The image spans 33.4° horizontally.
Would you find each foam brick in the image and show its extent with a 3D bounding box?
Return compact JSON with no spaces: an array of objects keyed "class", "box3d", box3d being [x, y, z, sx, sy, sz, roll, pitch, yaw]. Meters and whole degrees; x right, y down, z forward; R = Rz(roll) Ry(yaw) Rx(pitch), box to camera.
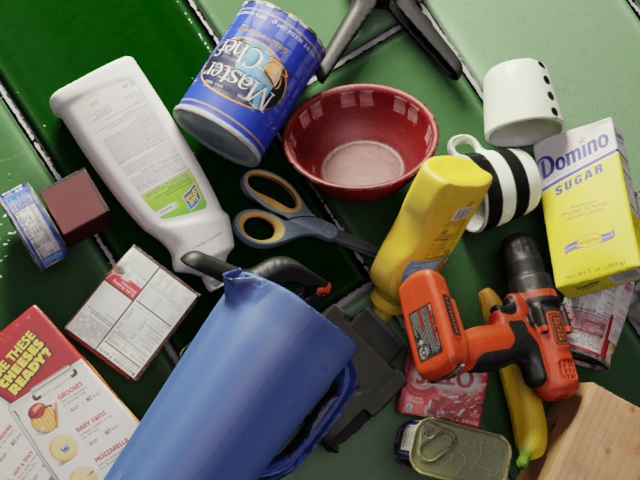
[{"class":"foam brick","box3d":[-0.244,-0.032,1.068,0.051,0.078,0.053,-30,86,-12]}]

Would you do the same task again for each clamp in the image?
[{"class":"clamp","box3d":[0.079,-0.266,1.179,0.164,0.036,0.210,4,79,-10]},{"class":"clamp","box3d":[-0.070,0.068,1.084,0.171,0.039,0.120,1,115,-30]}]

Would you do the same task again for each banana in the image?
[{"class":"banana","box3d":[0.206,0.147,1.118,0.037,0.069,0.198,-18,62,13]}]

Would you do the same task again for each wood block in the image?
[{"class":"wood block","box3d":[0.258,0.259,1.099,0.090,0.091,0.206,29,78,-4]}]

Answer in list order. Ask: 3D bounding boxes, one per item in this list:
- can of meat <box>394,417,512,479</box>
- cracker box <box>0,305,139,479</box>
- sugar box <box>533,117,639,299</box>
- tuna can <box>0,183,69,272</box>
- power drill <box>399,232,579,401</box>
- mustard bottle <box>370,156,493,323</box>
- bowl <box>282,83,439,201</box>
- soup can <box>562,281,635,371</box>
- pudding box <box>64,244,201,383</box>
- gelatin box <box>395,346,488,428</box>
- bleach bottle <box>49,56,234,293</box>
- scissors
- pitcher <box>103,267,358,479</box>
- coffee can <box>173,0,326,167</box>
[{"class":"can of meat","box3d":[0.132,0.217,1.088,0.102,0.084,0.057,15,79,-7]},{"class":"cracker box","box3d":[-0.265,0.197,1.032,0.164,0.072,0.214,-42,89,-14]},{"class":"sugar box","box3d":[0.284,-0.035,1.127,0.093,0.048,0.176,-19,63,27]},{"class":"tuna can","box3d":[-0.283,-0.013,1.054,0.033,0.086,0.086,-31,87,-14]},{"class":"power drill","box3d":[0.171,0.072,1.071,0.187,0.057,0.184,4,62,-33]},{"class":"mustard bottle","box3d":[0.101,0.007,1.091,0.058,0.096,0.192,40,120,26]},{"class":"bowl","box3d":[0.043,-0.092,1.115,0.162,0.055,0.162,-3,49,3]},{"class":"soup can","box3d":[0.291,0.081,1.144,0.068,0.068,0.102,22,78,-6]},{"class":"pudding box","box3d":[-0.189,0.074,1.081,0.090,0.039,0.113,38,79,-3]},{"class":"gelatin box","box3d":[0.129,0.154,1.125,0.089,0.030,0.073,13,79,-8]},{"class":"bleach bottle","box3d":[-0.170,-0.057,1.093,0.102,0.068,0.251,-30,90,-11]},{"class":"scissors","box3d":[-0.007,0.001,1.125,0.201,0.016,0.096,36,61,-3]},{"class":"pitcher","box3d":[-0.078,0.160,0.963,0.149,0.145,0.242,34,80,10]},{"class":"coffee can","box3d":[-0.072,-0.161,1.104,0.103,0.103,0.140,32,77,-4]}]
